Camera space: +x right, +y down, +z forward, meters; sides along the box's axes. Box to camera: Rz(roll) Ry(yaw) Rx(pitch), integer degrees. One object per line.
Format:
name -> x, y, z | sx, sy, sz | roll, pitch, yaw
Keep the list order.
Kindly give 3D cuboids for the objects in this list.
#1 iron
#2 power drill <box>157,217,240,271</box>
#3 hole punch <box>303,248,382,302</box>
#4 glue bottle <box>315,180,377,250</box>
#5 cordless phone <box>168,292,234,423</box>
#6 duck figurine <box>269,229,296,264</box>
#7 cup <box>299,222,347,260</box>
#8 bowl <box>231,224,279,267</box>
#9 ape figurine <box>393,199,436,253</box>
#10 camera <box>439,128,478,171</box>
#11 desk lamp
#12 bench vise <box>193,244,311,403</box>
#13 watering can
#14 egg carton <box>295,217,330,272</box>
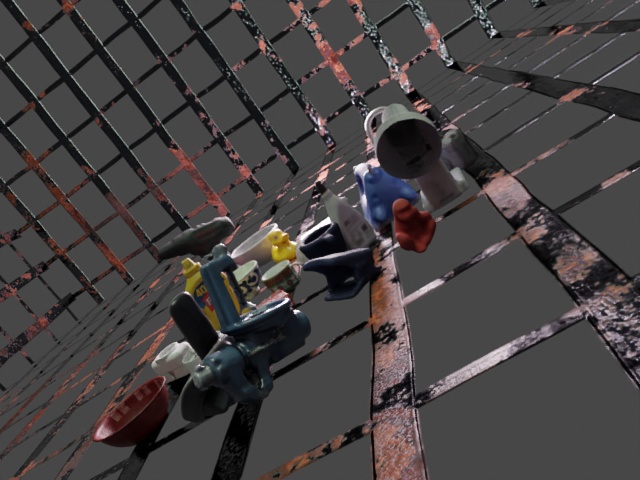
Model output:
iron -> 0.120, -0.116, 1.282 | 0.118, 0.141, 0.258 | -36, 13, -2
power drill -> -0.326, 0.049, 1.676 | 0.230, 0.208, 0.075 | -39, 14, -14
hole punch -> 0.038, 0.048, 1.026 | 0.101, 0.091, 0.108 | -44, 16, -32
glue bottle -> 0.043, -0.052, 1.177 | 0.078, 0.173, 0.037 | -43, 15, -29
cordless phone -> -0.205, 0.188, 0.936 | 0.094, 0.185, 0.148 | -27, 16, 32
duck figurine -> -0.104, 0.011, 1.520 | 0.078, 0.086, 0.104 | -44, 16, -33
cup -> 0.025, 0.025, 1.129 | 0.092, 0.095, 0.117 | -39, 14, -15
bowl -> -0.172, 0.029, 1.653 | 0.167, 0.075, 0.167 | -33, 13, 9
ape figurine -> 0.157, -0.030, 0.996 | 0.078, 0.092, 0.076 | -36, 13, -1
camera -> 0.283, -0.212, 1.299 | 0.142, 0.101, 0.137 | -20, 20, 49
desk lamp -> 0.188, -0.161, 1.107 | 0.118, 0.214, 0.203 | -32, 14, 16
bench vise -> -0.124, 0.125, 0.877 | 0.121, 0.220, 0.208 | -27, 16, 31
watering can -> 0.186, -0.249, 1.461 | 0.101, 0.194, 0.172 | -38, 13, -8
egg carton -> 0.012, 0.005, 1.290 | 0.150, 0.069, 0.107 | -35, 13, 3
